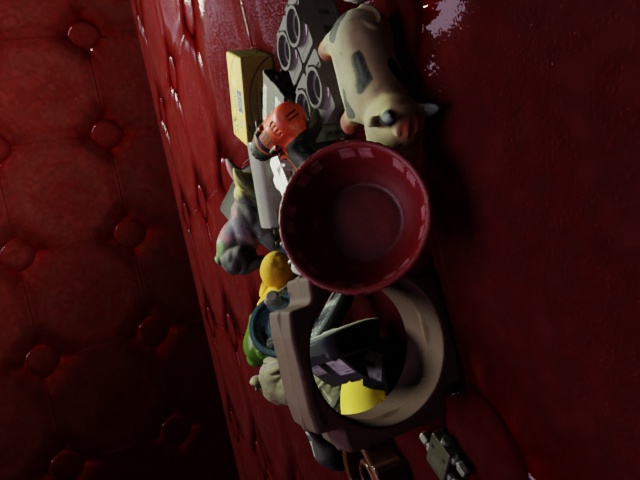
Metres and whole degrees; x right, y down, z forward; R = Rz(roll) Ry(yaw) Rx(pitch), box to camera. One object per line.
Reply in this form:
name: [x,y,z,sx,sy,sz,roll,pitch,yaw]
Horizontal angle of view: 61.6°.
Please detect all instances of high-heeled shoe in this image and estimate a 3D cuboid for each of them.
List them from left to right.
high-heeled shoe: [-0.004,0.375,1.157,0.145,0.086,0.249,51,-171,-22]

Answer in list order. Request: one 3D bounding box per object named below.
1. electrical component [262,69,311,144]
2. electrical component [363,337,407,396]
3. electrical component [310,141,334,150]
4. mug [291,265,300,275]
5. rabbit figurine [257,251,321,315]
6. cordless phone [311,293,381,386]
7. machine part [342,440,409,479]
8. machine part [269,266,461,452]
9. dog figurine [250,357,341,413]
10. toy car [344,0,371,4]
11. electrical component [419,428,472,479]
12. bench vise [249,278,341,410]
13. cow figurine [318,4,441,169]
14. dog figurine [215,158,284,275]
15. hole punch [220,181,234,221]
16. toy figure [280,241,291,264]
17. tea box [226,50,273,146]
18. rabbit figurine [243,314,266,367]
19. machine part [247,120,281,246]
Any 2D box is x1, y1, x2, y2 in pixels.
electrical component: [-0.051,-0.211,0.906,0.114,0.058,0.134,95,153,-43]
electrical component: [0.088,0.176,0.765,0.119,0.048,0.074,161,114,-69]
electrical component: [-0.001,-0.122,0.854,0.078,0.045,0.102,36,147,17]
mug: [-0.002,-0.003,0.892,0.109,0.081,0.107,-72,-12,-72]
rabbit figurine: [-0.072,0.104,1.083,0.162,0.122,0.173,-141,37,-82]
cordless phone: [0.040,0.106,0.770,0.089,0.184,0.146,34,149,-11]
machine part: [0.094,0.392,0.894,0.179,0.056,0.179,167,90,-70]
machine part: [0.052,0.126,0.635,0.087,0.201,0.201,-16,87,66]
dog figurine: [-0.030,0.290,1.002,0.191,0.172,0.121,-133,24,-65]
toy car: [0.036,-0.307,0.572,0.102,0.109,0.162,67,173,-24]
electrical component: [0.161,0.278,0.699,0.094,0.021,0.063,-129,33,-51]
bench vise: [-0.034,0.155,0.891,0.224,0.129,0.240,35,160,27]
cow figurine: [0.067,-0.168,0.603,0.127,0.085,0.195,140,117,-74]
dog figurine: [-0.160,-0.056,1.114,0.219,0.191,0.109,67,173,-29]
hole punch: [-0.158,-0.091,1.236,0.115,0.092,0.142,-64,30,12]
toy figure: [0.011,0.020,0.801,0.155,0.057,0.064,15,85,32]
tea box: [-0.134,-0.281,1.061,0.098,0.068,0.169,-135,39,-56]
rabbit figurine: [-0.088,0.250,1.157,0.170,0.121,0.159,25,87,37]
machine part: [-0.089,-0.110,1.037,0.079,0.079,0.243,-161,59,-66]
